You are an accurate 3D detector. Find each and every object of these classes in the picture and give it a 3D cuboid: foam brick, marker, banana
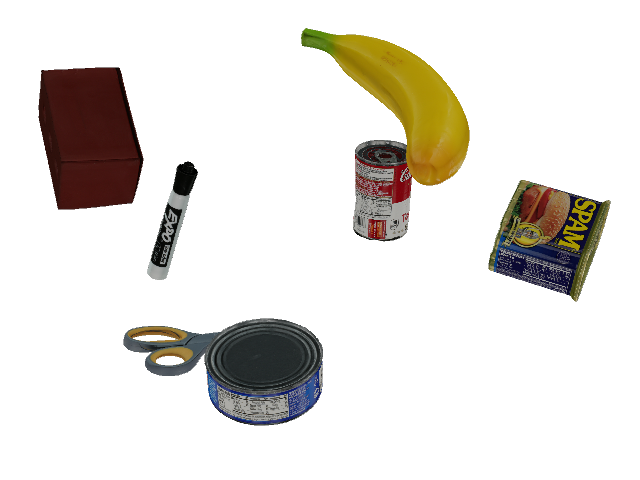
[{"bbox_3d":[-0.151,-0.066,0.694,0.051,0.078,0.053,-7,-31,-22],"label":"foam brick"},{"bbox_3d":[-0.132,-0.017,0.952,0.020,0.121,0.020,15,31,-10],"label":"marker"},{"bbox_3d":[0.050,-0.084,0.656,0.069,0.037,0.198,-10,34,-18],"label":"banana"}]

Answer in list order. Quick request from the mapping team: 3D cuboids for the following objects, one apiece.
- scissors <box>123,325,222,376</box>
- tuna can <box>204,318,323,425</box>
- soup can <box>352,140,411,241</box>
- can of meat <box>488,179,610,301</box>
[{"bbox_3d":[-0.117,0.121,1.188,0.201,0.016,0.096,3,26,-16],"label":"scissors"},{"bbox_3d":[-0.040,0.095,0.776,0.086,0.034,0.086,-1,32,1],"label":"tuna can"},{"bbox_3d":[0.072,-0.058,1.254,0.068,0.102,0.068,1,28,-1],"label":"soup can"},{"bbox_3d":[0.208,-0.003,0.970,0.084,0.057,0.102,18,47,17],"label":"can of meat"}]
